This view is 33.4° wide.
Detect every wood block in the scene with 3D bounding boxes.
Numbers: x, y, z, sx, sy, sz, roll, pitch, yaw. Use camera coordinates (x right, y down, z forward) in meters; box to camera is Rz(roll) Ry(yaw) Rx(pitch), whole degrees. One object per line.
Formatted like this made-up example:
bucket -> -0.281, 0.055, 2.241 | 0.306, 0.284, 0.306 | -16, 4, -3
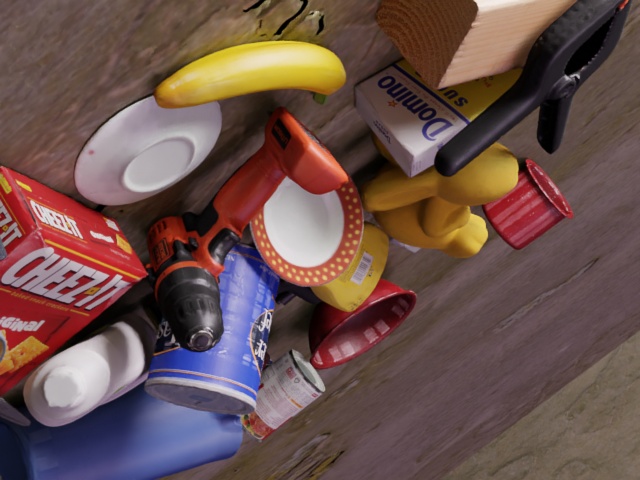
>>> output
wood block -> 0.162, -0.204, 0.894 | 0.205, 0.090, 0.091 | -19, 151, -34

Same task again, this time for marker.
marker -> -0.002, 0.036, 1.230 | 0.121, 0.020, 0.020 | -35, 157, 1

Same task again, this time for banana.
banana -> -0.039, -0.126, 0.835 | 0.197, 0.037, 0.070 | -7, 143, -49

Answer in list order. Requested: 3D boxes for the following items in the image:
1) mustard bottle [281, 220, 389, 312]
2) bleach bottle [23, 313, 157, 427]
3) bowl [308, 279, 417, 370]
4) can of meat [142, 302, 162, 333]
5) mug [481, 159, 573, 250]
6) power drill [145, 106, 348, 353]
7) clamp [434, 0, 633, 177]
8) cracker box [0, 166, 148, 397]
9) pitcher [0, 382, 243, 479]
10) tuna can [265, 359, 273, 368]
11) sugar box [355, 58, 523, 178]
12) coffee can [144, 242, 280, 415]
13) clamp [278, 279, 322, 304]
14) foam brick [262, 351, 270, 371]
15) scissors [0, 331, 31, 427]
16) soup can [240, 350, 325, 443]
mustard bottle -> -0.007, 0.001, 1.068 | 0.191, 0.058, 0.096 | 31, 86, -50
bleach bottle -> -0.198, 0.115, 0.936 | 0.102, 0.068, 0.251 | -33, 180, -4
bowl -> 0.042, 0.097, 1.362 | 0.162, 0.055, 0.162 | -29, 157, -14
can of meat -> -0.125, 0.080, 1.097 | 0.084, 0.057, 0.102 | -34, 158, -9
mug -> 0.261, -0.046, 1.363 | 0.082, 0.093, 0.117 | -39, -166, 21
power drill -> -0.066, -0.012, 0.876 | 0.188, 0.184, 0.057 | -43, 122, 8
clamp -> 0.189, -0.133, 0.902 | 0.164, 0.036, 0.210 | -20, 151, -35
cracker box -> -0.264, 0.055, 0.836 | 0.214, 0.072, 0.164 | -39, 158, 8
pitcher -> -0.219, 0.205, 1.143 | 0.242, 0.145, 0.149 | -13, 137, -35
tuna can -> -0.100, 0.168, 1.333 | 0.086, 0.034, 0.086 | -29, 157, -14
sugar box -> 0.129, -0.140, 0.969 | 0.176, 0.093, 0.048 | -30, 156, -13
coffee can -> -0.097, 0.081, 0.987 | 0.103, 0.140, 0.103 | 9, 160, 3
clamp -> -0.029, 0.021, 1.140 | 0.171, 0.039, 0.120 | 1, 123, -51
foam brick -> -0.108, 0.141, 1.245 | 0.078, 0.053, 0.051 | -14, 149, -42
scissors -> -0.255, 0.109, 0.837 | 0.096, 0.016, 0.201 | -40, 157, 7
soup can -> -0.053, 0.190, 1.305 | 0.102, 0.068, 0.068 | -39, 157, 7
